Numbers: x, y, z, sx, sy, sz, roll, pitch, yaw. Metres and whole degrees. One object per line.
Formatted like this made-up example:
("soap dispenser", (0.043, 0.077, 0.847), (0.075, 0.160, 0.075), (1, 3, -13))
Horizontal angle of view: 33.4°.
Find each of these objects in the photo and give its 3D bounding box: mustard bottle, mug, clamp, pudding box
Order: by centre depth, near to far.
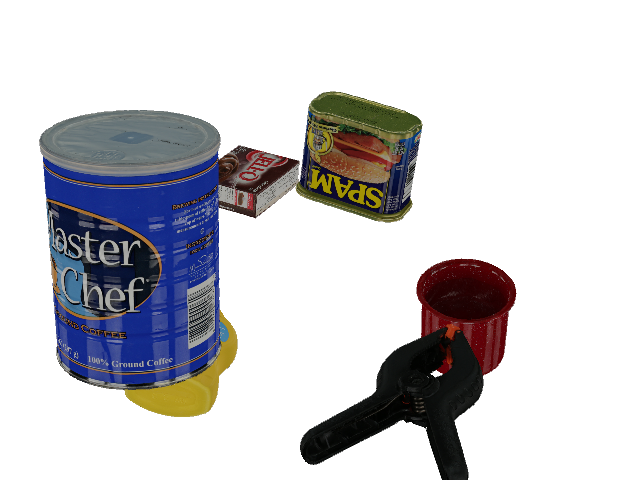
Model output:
("clamp", (0.078, 0.121, 0.771), (0.120, 0.039, 0.171), (19, 40, 29))
("mug", (0.135, 0.070, 1.032), (0.093, 0.081, 0.117), (-9, 38, -8))
("mustard bottle", (-0.144, 0.122, 1.191), (0.096, 0.058, 0.191), (8, 25, 7))
("pudding box", (-0.091, -0.075, 1.334), (0.090, 0.039, 0.113), (15, 34, 23))

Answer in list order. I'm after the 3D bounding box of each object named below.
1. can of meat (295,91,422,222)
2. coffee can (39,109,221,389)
("can of meat", (0.034, -0.074, 0.923), (0.102, 0.084, 0.057), (19, 32, 19))
("coffee can", (-0.111, 0.003, 0.640), (0.103, 0.140, 0.103), (1, 23, -1))
